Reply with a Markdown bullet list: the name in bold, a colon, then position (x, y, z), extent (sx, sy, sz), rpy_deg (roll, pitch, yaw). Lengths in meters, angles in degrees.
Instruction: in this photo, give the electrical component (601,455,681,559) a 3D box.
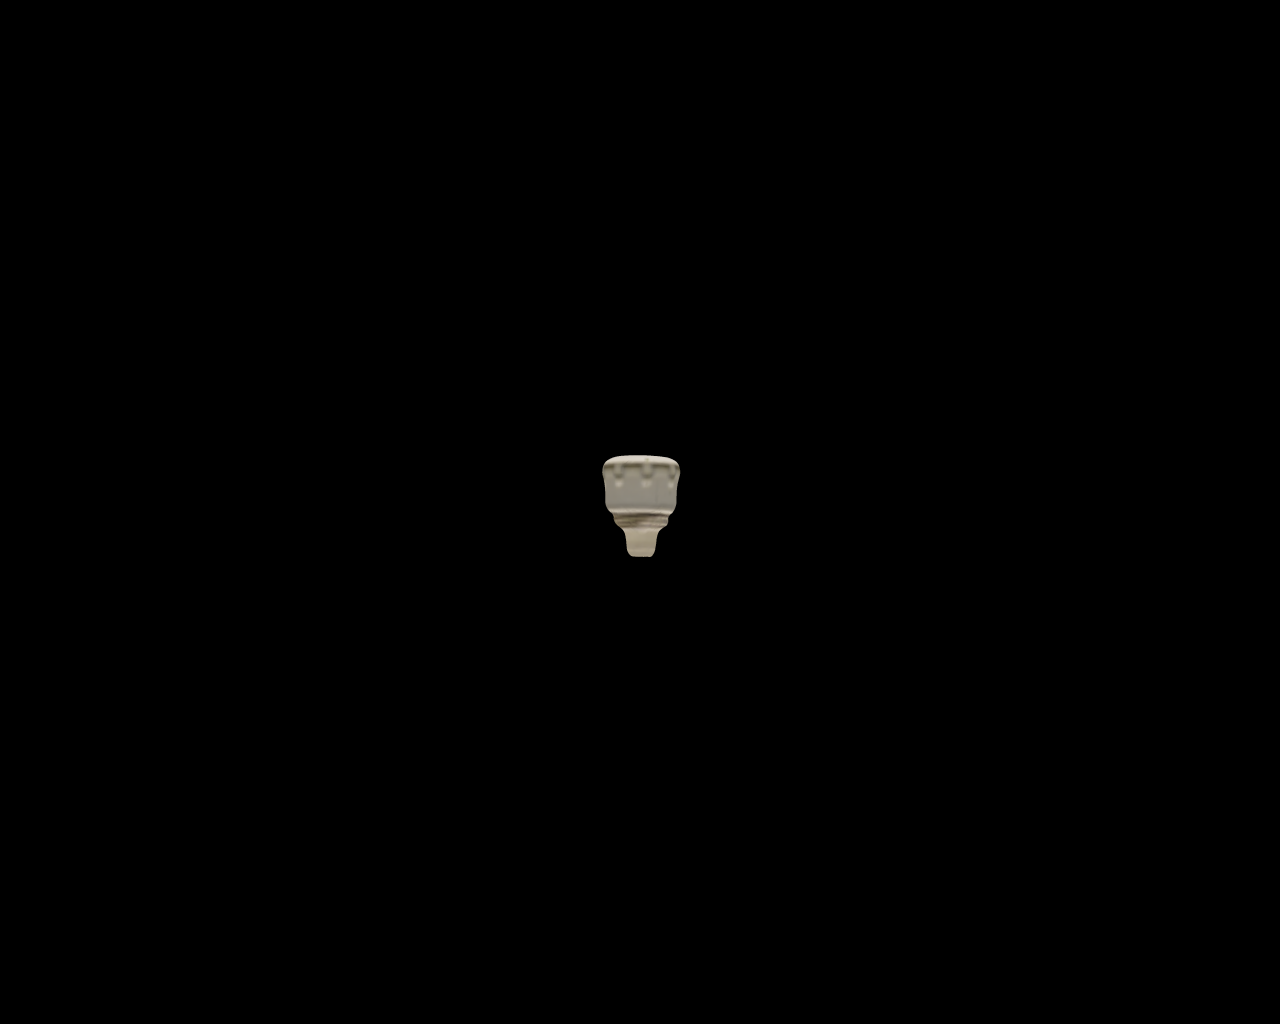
- **electrical component**: position (0.001, -0.003, 0.650), extent (0.048, 0.062, 0.048), rpy_deg (0, -2, 0)
